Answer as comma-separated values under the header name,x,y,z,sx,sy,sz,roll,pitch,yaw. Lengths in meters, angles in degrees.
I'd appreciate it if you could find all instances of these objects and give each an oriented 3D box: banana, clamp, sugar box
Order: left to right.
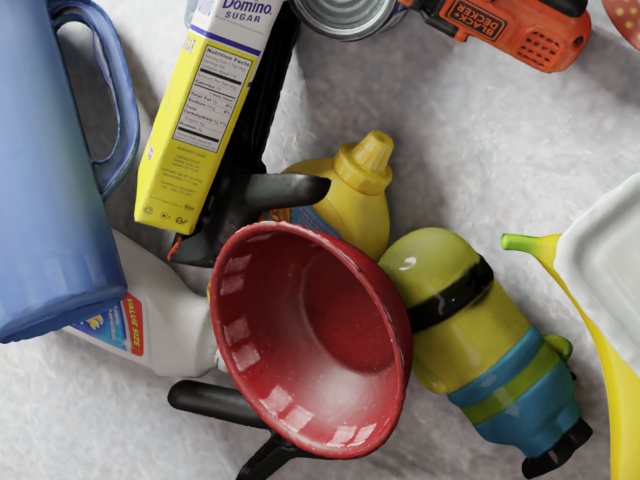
name,x,y,z,sx,sy,sz,roll,pitch,yaw
sugar box,-0.076,-0.100,0.703,0.048,0.093,0.176,15,113,-15
clamp,-0.055,-0.053,0.744,0.210,0.036,0.164,-44,42,49
clamp,-0.023,0.149,0.825,0.172,0.039,0.120,-5,133,23
banana,0.181,0.074,0.675,0.069,0.037,0.198,-24,88,-1

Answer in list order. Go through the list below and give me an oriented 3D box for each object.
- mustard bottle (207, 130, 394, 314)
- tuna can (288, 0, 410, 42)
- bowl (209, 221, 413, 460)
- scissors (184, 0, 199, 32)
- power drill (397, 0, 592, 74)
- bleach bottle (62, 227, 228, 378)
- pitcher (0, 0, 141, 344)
name,x,y,z,sx,sy,sz,roll,pitch,yaw
mustard bottle,-0.005,0.001,0.748,0.096,0.058,0.192,49,125,23
tuna can,0.019,-0.171,0.684,0.086,0.033,0.086,10,114,24
bowl,0.004,0.056,0.683,0.162,0.055,0.162,20,122,36
scissors,-0.098,-0.175,0.756,0.096,0.016,0.202,38,122,12
power drill,0.097,-0.191,0.574,0.184,0.057,0.188,26,143,-7
bleach bottle,-0.166,0.035,0.849,0.251,0.068,0.103,24,115,15
pitcher,-0.215,-0.058,0.771,0.149,0.144,0.243,-25,83,36
